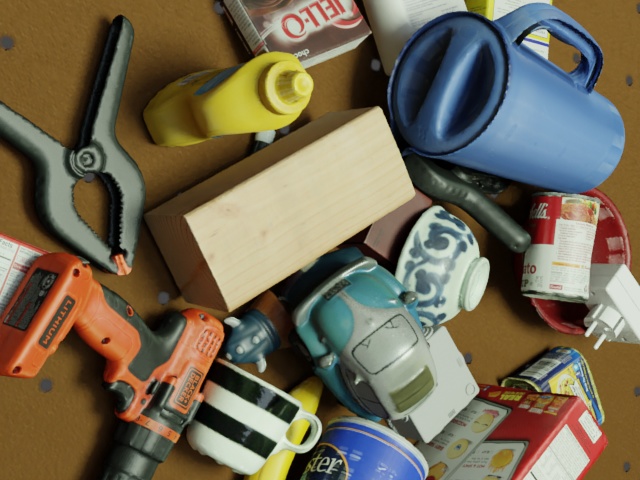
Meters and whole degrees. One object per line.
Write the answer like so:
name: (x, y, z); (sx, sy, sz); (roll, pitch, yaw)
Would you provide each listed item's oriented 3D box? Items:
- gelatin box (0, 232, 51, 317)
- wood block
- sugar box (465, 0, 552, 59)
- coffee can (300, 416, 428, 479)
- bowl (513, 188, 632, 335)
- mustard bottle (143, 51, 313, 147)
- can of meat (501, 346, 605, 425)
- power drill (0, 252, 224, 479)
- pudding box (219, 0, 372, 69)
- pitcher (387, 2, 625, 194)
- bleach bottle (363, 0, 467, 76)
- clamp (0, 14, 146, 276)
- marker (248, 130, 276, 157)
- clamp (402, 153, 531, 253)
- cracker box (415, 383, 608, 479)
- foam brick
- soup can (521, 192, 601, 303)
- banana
gelatin box: (-0.256, 0.040, 0.836); (0.073, 0.030, 0.089); (25, 77, -29)
wood block: (-0.032, -0.030, 0.920); (0.205, 0.091, 0.090); (-32, 108, -26)
sugar box: (0.196, -0.233, 1.115); (0.093, 0.048, 0.176); (7, 90, -33)
coffee can: (0.023, 0.243, 0.948); (0.102, 0.103, 0.140); (47, 55, -24)
bowl: (0.260, 0.020, 1.148); (0.161, 0.055, 0.162); (0, 90, -32)
mustard bottle: (-0.064, -0.115, 0.861); (0.096, 0.192, 0.058); (-29, 105, -29)
can of meat: (0.251, 0.175, 1.142); (0.083, 0.058, 0.102); (-28, 105, -32)
power drill: (-0.175, 0.110, 0.853); (0.187, 0.057, 0.184); (42, 66, -42)
pudding box: (-0.022, -0.202, 0.965); (0.113, 0.039, 0.090); (-28, 85, -29)
pitcher: (0.194, -0.124, 1.010); (0.242, 0.149, 0.145); (13, 85, -45)
bleach bottle: (0.073, -0.292, 1.027); (0.102, 0.068, 0.251); (-23, 100, -31)
clamp: (-0.190, -0.074, 0.872); (0.164, 0.036, 0.210); (-32, 109, -27)
marker: (-0.043, -0.118, 0.977); (0.020, 0.020, 0.121); (23, 78, -30)
clamp: (0.138, -0.051, 1.051); (0.171, 0.120, 0.039); (20, 118, -27)
cracker box: (0.147, 0.236, 1.013); (0.213, 0.164, 0.072); (-45, 110, -24)
foam brick: (0.060, -0.017, 1.024); (0.053, 0.051, 0.078); (35, 72, -27)
soup can: (0.239, 0.008, 1.061); (0.068, 0.069, 0.102); (10, 85, -32)
banana: (-0.042, 0.218, 0.971); (0.069, 0.037, 0.198); (22, 80, -60)
